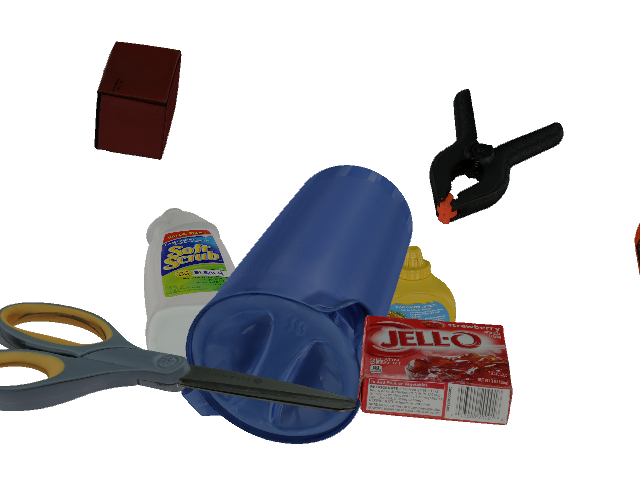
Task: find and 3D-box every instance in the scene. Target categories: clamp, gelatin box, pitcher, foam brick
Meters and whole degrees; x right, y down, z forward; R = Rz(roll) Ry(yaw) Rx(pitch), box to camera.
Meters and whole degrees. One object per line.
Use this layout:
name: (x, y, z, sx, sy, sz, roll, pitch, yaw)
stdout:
clamp: (0.155, -0.089, 1.087, 0.120, 0.039, 0.171, 29, 55, 29)
gelatin box: (0.069, 0.077, 0.649, 0.089, 0.030, 0.073, 5, 25, 3)
pitcher: (-0.011, 0.041, 0.853, 0.149, 0.145, 0.242, 11, 32, 12)
foam brick: (-0.138, -0.107, 0.808, 0.053, 0.051, 0.078, 9, 39, -4)

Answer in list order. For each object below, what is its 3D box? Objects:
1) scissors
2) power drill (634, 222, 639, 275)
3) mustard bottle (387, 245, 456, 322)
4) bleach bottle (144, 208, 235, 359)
scissors: (-0.092, 0.071, 0.522, 0.202, 0.016, 0.096, 16, 29, 27)
power drill: (0.262, -0.039, 0.737, 0.057, 0.188, 0.184, 5, 38, 9)
mustard bottle: (0.116, 0.098, 1.294, 0.096, 0.192, 0.058, -3, 21, 5)
bleach bottle: (-0.140, 0.032, 1.082, 0.102, 0.068, 0.251, -3, 27, -15)
